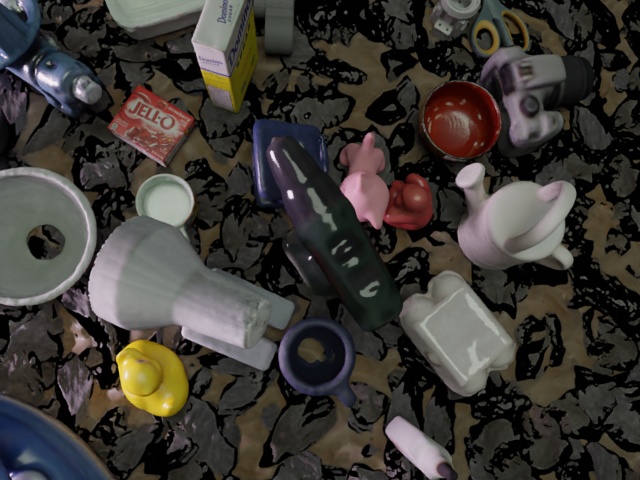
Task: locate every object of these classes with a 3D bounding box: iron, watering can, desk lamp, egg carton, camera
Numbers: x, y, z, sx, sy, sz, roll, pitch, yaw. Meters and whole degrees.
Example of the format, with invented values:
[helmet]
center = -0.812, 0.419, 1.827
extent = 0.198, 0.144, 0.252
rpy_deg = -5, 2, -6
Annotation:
[iron]
center = -0.328, 0.276, 0.633
extent = 0.119, 0.141, 0.258
rpy_deg = -42, 88, -10
[watering can]
center = 0.242, -0.024, 0.709
extent = 0.173, 0.194, 0.101
rpy_deg = 18, 80, -3
[desk lamp]
center = -0.131, 0.068, 0.648
extent = 0.203, 0.213, 0.118
rpy_deg = 23, 80, -2
[egg carton]
center = 0.177, 0.121, 0.745
extent = 0.107, 0.069, 0.150
rpy_deg = -39, 87, -10
[camera]
center = 0.310, -0.202, 0.790
extent = 0.137, 0.100, 0.143
rpy_deg = -10, 83, -7

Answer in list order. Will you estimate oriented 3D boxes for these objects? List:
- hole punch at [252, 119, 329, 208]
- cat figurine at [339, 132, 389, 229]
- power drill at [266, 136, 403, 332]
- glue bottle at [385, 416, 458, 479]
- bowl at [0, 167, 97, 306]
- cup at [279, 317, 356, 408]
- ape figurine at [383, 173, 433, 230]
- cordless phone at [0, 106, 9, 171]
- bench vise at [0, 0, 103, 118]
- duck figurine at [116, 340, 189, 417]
[hole punch]
center = -0.038, -0.101, 0.744
extent = 0.101, 0.091, 0.109
rpy_deg = -5, 82, -6
[cat figurine]
center = 0.057, -0.075, 0.736
extent = 0.067, 0.117, 0.128
rpy_deg = 8, 81, -4
[power drill]
center = 0.006, 0.002, 0.674
extent = 0.076, 0.208, 0.229
rpy_deg = -34, 86, -9
[glue bottle]
center = 0.126, 0.252, 0.668
extent = 0.078, 0.173, 0.037
rpy_deg = 42, 80, 2
[bowl]
center = -0.351, -0.001, 0.705
extent = 0.167, 0.074, 0.167
rpy_deg = 1, 82, -6
[cup]
center = 0.002, 0.152, 0.709
extent = 0.092, 0.095, 0.118
rpy_deg = -37, 87, -10
[ape figurine]
center = 0.119, -0.051, 0.752
extent = 0.078, 0.092, 0.076
rpy_deg = -35, 86, -9
[cordless phone]
center = -0.458, -0.129, 0.657
extent = 0.147, 0.185, 0.094
rpy_deg = -21, 84, -8
[bench vise]
center = -0.352, -0.245, 0.667
extent = 0.207, 0.219, 0.121
rpy_deg = 15, 80, -3
[duck figurine]
center = -0.206, 0.169, 0.690
extent = 0.077, 0.086, 0.104
rpy_deg = -39, 87, -10
